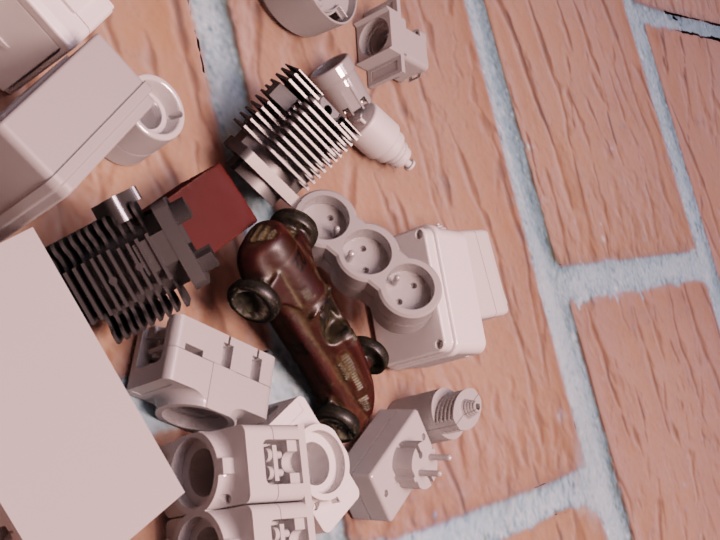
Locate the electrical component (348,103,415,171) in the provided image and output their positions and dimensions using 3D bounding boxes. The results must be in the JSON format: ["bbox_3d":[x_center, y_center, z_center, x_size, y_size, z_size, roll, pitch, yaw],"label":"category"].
[{"bbox_3d":[0.021,-0.116,0.970,0.078,0.040,0.040,38,49,-32],"label":"electrical component"}]

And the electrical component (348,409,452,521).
[{"bbox_3d":[0.035,0.152,0.844,0.083,0.076,0.047,-48,124,-46],"label":"electrical component"}]

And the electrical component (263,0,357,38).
[{"bbox_3d":[-0.042,-0.256,0.940,0.099,0.064,0.099,21,60,-42],"label":"electrical component"}]

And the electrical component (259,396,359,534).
[{"bbox_3d":[-0.046,0.143,0.779,0.050,0.056,0.089,-42,106,-48],"label":"electrical component"}]

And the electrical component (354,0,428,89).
[{"bbox_3d":[0.031,-0.211,1.020,0.064,0.042,0.081,17,63,-45],"label":"electrical component"}]

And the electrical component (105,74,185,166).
[{"bbox_3d":[-0.158,-0.108,0.764,0.055,0.047,0.055,21,60,-41],"label":"electrical component"}]

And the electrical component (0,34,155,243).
[{"bbox_3d":[-0.197,-0.078,0.663,0.056,0.109,0.108,48,45,-19],"label":"electrical component"}]

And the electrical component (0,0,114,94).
[{"bbox_3d":[-0.211,-0.164,0.691,0.061,0.096,0.061,50,44,-21],"label":"electrical component"}]

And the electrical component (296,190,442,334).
[{"bbox_3d":[0.000,0.000,0.875,0.138,0.073,0.052,39,66,8],"label":"electrical component"}]

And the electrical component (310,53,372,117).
[{"bbox_3d":[-0.016,-0.161,0.950,0.046,0.040,0.040,57,42,-22],"label":"electrical component"}]

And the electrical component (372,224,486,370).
[{"bbox_3d":[0.053,0.024,0.920,0.057,0.078,0.113,5,71,-50],"label":"electrical component"}]

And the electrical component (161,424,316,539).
[{"bbox_3d":[-0.081,0.181,0.699,0.062,0.089,0.150,9,68,-45],"label":"electrical component"}]

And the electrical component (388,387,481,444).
[{"bbox_3d":[0.066,0.121,0.892,0.043,0.081,0.043,21,60,-41],"label":"electrical component"}]

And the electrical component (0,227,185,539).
[{"bbox_3d":[-0.200,0.085,0.630,0.105,0.060,0.186,-37,103,-48],"label":"electrical component"}]

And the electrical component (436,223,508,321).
[{"bbox_3d":[0.088,0.004,0.979,0.061,0.062,0.096,-6,79,-49],"label":"electrical component"}]

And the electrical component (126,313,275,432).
[{"bbox_3d":[-0.109,0.076,0.741,0.089,0.050,0.055,30,54,-37],"label":"electrical component"}]
